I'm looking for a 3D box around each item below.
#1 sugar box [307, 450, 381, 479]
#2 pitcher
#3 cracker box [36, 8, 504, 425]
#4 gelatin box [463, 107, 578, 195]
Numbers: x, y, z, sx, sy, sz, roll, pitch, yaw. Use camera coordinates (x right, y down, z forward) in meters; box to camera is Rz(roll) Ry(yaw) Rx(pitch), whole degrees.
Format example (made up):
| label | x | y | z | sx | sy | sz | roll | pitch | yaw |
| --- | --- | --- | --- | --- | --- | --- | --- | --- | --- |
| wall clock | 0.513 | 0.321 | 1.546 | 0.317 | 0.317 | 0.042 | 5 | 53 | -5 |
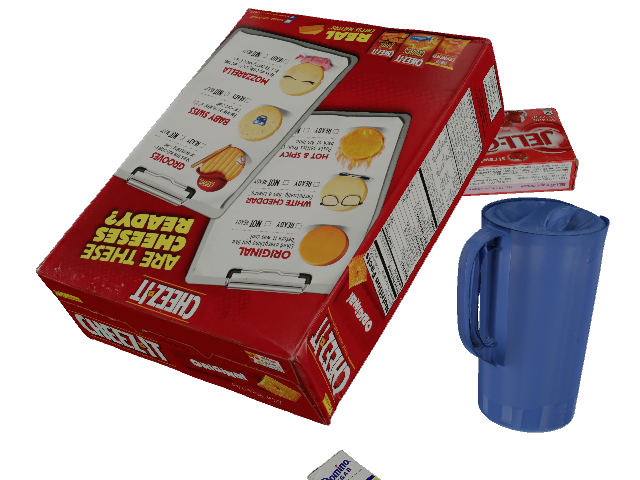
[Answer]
| label | x | y | z | sx | sy | sz | roll | pitch | yaw |
| --- | --- | --- | --- | --- | --- | --- | --- | --- | --- |
| sugar box | 0.065 | 0.245 | 0.823 | 0.048 | 0.093 | 0.176 | -34 | 38 | -28 |
| pitcher | 0.225 | 0.083 | 1.160 | 0.149 | 0.243 | 0.145 | 6 | 19 | 11 |
| cracker box | -0.019 | -0.025 | 0.573 | 0.164 | 0.213 | 0.072 | 15 | -32 | 31 |
| gelatin box | 0.140 | -0.067 | 0.796 | 0.089 | 0.030 | 0.073 | -4 | 38 | 0 |
